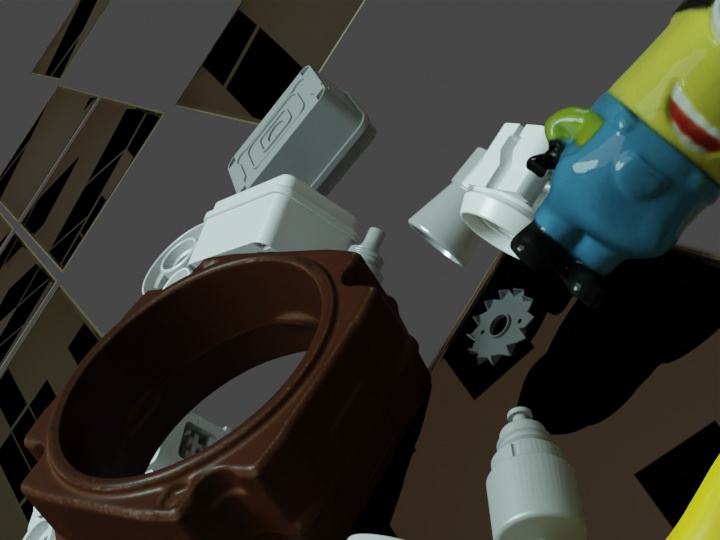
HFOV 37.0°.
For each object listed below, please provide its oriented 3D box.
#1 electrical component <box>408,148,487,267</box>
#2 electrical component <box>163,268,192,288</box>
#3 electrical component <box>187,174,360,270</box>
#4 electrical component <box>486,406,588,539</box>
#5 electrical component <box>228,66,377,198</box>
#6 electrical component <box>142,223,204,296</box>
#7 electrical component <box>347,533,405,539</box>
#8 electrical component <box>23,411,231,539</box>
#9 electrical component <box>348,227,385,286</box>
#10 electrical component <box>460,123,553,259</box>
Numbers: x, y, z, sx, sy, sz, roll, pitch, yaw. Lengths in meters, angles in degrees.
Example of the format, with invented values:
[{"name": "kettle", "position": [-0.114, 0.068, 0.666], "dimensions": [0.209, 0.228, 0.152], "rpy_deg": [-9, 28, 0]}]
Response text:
[{"name": "electrical component", "position": [0.066, -0.040, 0.644], "dimensions": [0.065, 0.044, 0.044], "rpy_deg": [-51, 27, -1]}, {"name": "electrical component", "position": [-0.120, 0.038, 0.817], "dimensions": [0.079, 0.077, 0.044], "rpy_deg": [-14, 49, 53]}, {"name": "electrical component", "position": [-0.063, -0.018, 0.785], "dimensions": [0.113, 0.078, 0.057], "rpy_deg": [-15, 50, 52]}, {"name": "electrical component", "position": [0.077, 0.095, 0.481], "dimensions": [0.040, 0.040, 0.078], "rpy_deg": [-40, 31, 29]}, {"name": "electrical component", "position": [-0.047, -0.097, 0.867], "dimensions": [0.113, 0.057, 0.078], "rpy_deg": [-50, 28, 12]}, {"name": "electrical component", "position": [-0.135, 0.009, 0.913], "dimensions": [0.099, 0.064, 0.099], "rpy_deg": [-30, 30, 19]}, {"name": "electrical component", "position": [0.013, 0.158, 0.498], "dimensions": [0.078, 0.058, 0.057], "rpy_deg": [-18, 48, 49]}, {"name": "electrical component", "position": [-0.183, 0.178, 0.785], "dimensions": [0.186, 0.060, 0.105], "rpy_deg": [-32, 36, 38]}, {"name": "electrical component", "position": [0.000, 0.000, 0.712], "dimensions": [0.035, 0.035, 0.061], "rpy_deg": [-9, 51, 55]}, {"name": "electrical component", "position": [0.091, -0.041, 0.586], "dimensions": [0.057, 0.058, 0.078], "rpy_deg": [-57, 28, -7]}]
